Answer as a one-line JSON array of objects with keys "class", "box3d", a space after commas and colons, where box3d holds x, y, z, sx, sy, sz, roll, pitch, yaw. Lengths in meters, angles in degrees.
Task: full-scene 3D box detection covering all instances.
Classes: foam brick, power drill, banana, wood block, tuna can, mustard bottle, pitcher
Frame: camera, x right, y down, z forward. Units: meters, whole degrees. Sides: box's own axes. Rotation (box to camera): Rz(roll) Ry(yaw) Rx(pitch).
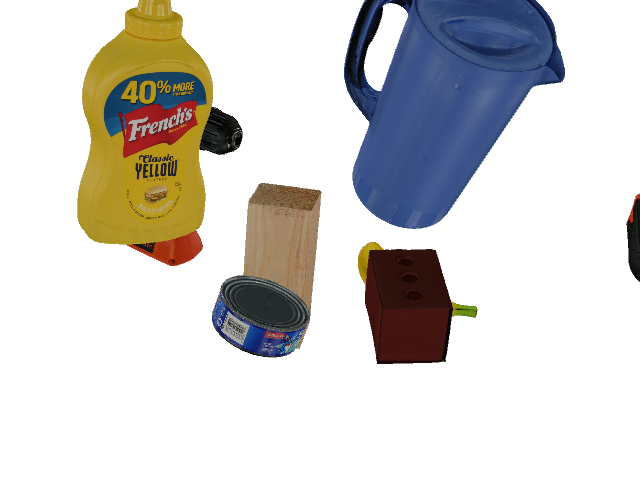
[{"class": "foam brick", "box3d": [0.064, 0.047, 0.786, 0.053, 0.051, 0.078, -1, 33, -5]}, {"class": "power drill", "box3d": [-0.158, -0.071, 1.102, 0.185, 0.188, 0.057, 25, 35, 29]}, {"class": "banana", "box3d": [0.086, 0.049, 1.179, 0.069, 0.037, 0.198, 3, 21, -35]}, {"class": "wood block", "box3d": [-0.057, 0.034, 1.494, 0.090, 0.206, 0.090, 8, 22, 6]}, {"class": "tuna can", "box3d": [-0.055, 0.069, 0.973, 0.086, 0.034, 0.086, 18, 25, -9]}, {"class": "mustard bottle", "box3d": [-0.128, -0.094, 0.790, 0.096, 0.192, 0.058, -7, 30, -28]}, {"class": "pitcher", "box3d": [0.104, -0.128, 1.007, 0.144, 0.149, 0.243, -10, -34, -26]}]

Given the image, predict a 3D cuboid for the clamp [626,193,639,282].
[{"class": "clamp", "box3d": [0.267, 0.031, 0.696, 0.120, 0.039, 0.171, -2, 45, -20]}]
